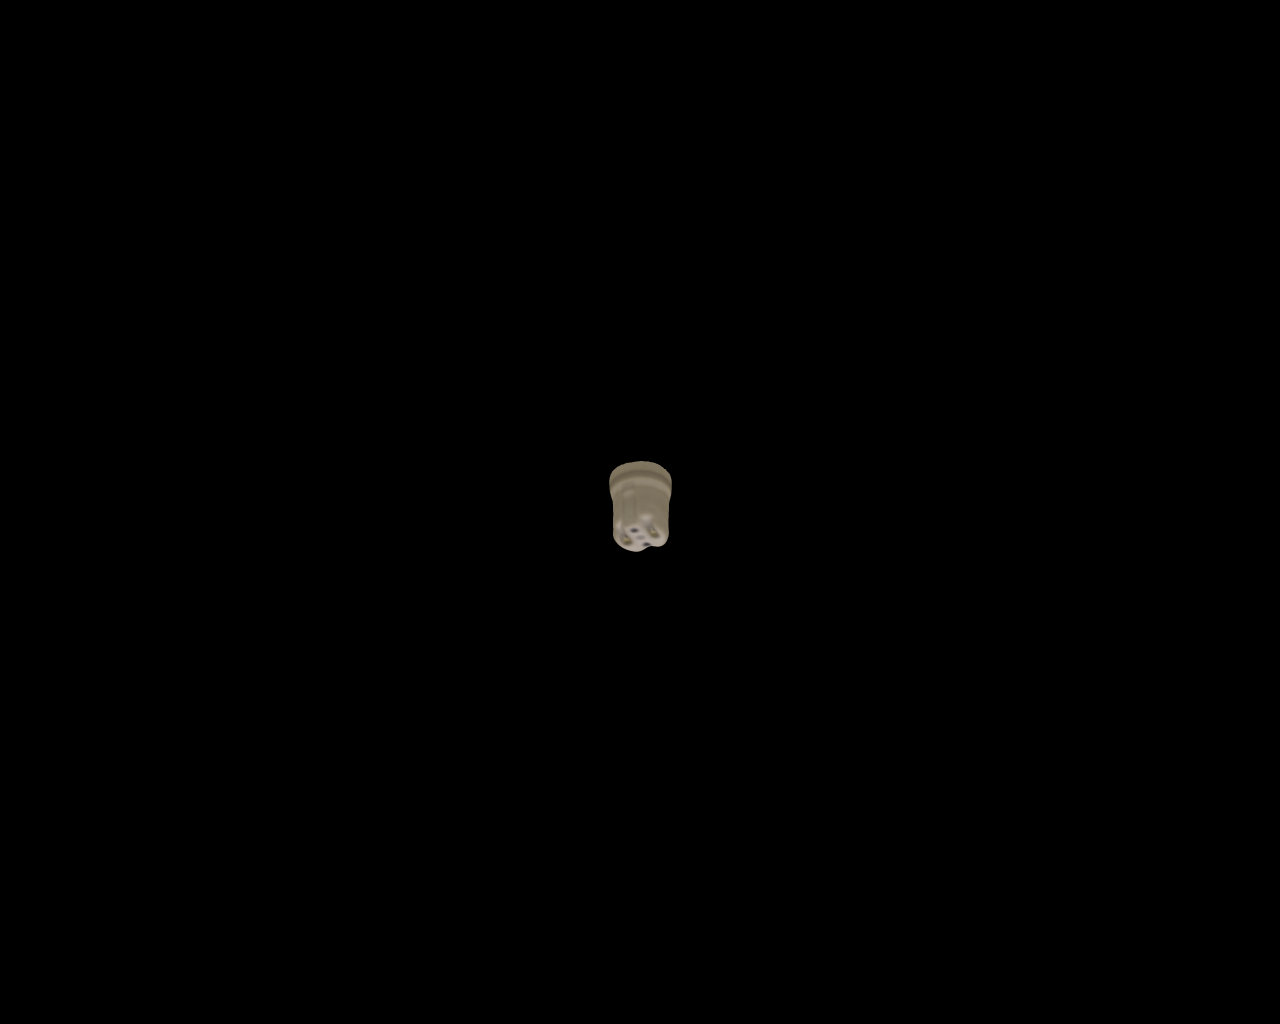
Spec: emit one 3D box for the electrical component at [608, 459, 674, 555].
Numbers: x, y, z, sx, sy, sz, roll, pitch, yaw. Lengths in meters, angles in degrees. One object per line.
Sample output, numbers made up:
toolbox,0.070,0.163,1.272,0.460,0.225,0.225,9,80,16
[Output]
electrical component,0.001,-0.003,0.650,0.040,0.046,0.040,0,-33,0
